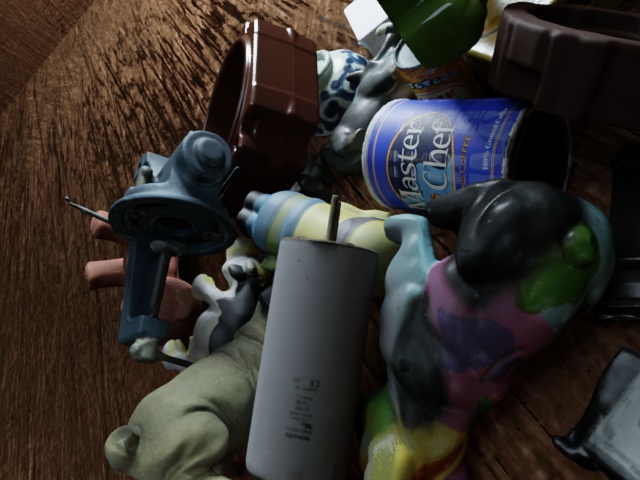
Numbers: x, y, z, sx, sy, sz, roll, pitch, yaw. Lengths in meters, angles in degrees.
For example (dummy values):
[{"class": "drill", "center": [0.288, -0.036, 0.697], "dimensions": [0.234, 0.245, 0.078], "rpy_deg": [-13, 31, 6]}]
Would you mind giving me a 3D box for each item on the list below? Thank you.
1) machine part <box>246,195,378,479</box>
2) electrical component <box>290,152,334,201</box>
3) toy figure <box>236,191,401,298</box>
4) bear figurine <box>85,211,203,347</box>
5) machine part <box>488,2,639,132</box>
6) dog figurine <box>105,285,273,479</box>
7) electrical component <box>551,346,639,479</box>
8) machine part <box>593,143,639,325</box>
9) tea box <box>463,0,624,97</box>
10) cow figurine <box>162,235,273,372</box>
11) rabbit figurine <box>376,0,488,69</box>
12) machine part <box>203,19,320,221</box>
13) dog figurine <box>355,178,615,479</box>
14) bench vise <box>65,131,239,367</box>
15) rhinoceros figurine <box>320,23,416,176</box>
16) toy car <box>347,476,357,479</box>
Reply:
[{"class": "machine part", "center": [-0.005, 0.086, 0.397], "dimensions": [0.079, 0.079, 0.243], "rpy_deg": [3, 80, 44]}, {"class": "electrical component", "center": [-0.021, -0.078, 0.634], "dimensions": [0.078, 0.045, 0.102], "rpy_deg": [-37, 37, 17]}, {"class": "toy figure", "center": [-0.002, 0.002, 0.507], "dimensions": [0.180, 0.089, 0.082], "rpy_deg": [21, 113, 26]}, {"class": "bear figurine", "center": [-0.222, 0.060, 0.673], "dimensions": [0.196, 0.132, 0.120], "rpy_deg": [-119, 42, -51]}, {"class": "machine part", "center": [0.204, -0.123, 0.374], "dimensions": [0.180, 0.179, 0.056], "rpy_deg": [-129, 38, -49]}, {"class": "dog figurine", "center": [-0.079, 0.113, 0.469], "dimensions": [0.121, 0.172, 0.190], "rpy_deg": [4, 72, 33]}, {"class": "electrical component", "center": [0.200, 0.096, 0.306], "dimensions": [0.119, 0.047, 0.075], "rpy_deg": [-54, 41, -2]}, {"class": "machine part", "center": [0.224, -0.008, 0.367], "dimensions": [0.084, 0.039, 0.139], "rpy_deg": [-8, 58, 45]}, {"class": "tea box", "center": [0.209, -0.222, 0.509], "dimensions": [0.169, 0.068, 0.098], "rpy_deg": [-50, 41, 5]}, {"class": "cow figurine", "center": [-0.092, 0.075, 0.577], "dimensions": [0.098, 0.068, 0.167], "rpy_deg": [12, 74, 41]}, {"class": "rabbit figurine", "center": [0.122, -0.227, 0.411], "dimensions": [0.170, 0.121, 0.159], "rpy_deg": [-34, 8, 22]}, {"class": "machine part", "center": [-0.082, -0.138, 0.645], "dimensions": [0.201, 0.087, 0.201], "rpy_deg": [-43, 41, 49]}, {"class": "dog figurine", "center": [0.097, 0.087, 0.359], "dimensions": [0.191, 0.108, 0.219], "rpy_deg": [-22, 51, 57]}, {"class": "bench vise", "center": [-0.164, 0.007, 0.538], "dimensions": [0.224, 0.128, 0.240], "rpy_deg": [-23, 54, 39]}, {"class": "rhinoceros figurine", "center": [0.071, -0.155, 0.591], "dimensions": [0.190, 0.073, 0.112], "rpy_deg": [-63, 28, -5]}, {"class": "toy car", "center": [0.001, 0.269, 0.366], "dimensions": [0.089, 0.053, 0.202], "rpy_deg": [-24, 43, 57]}]
